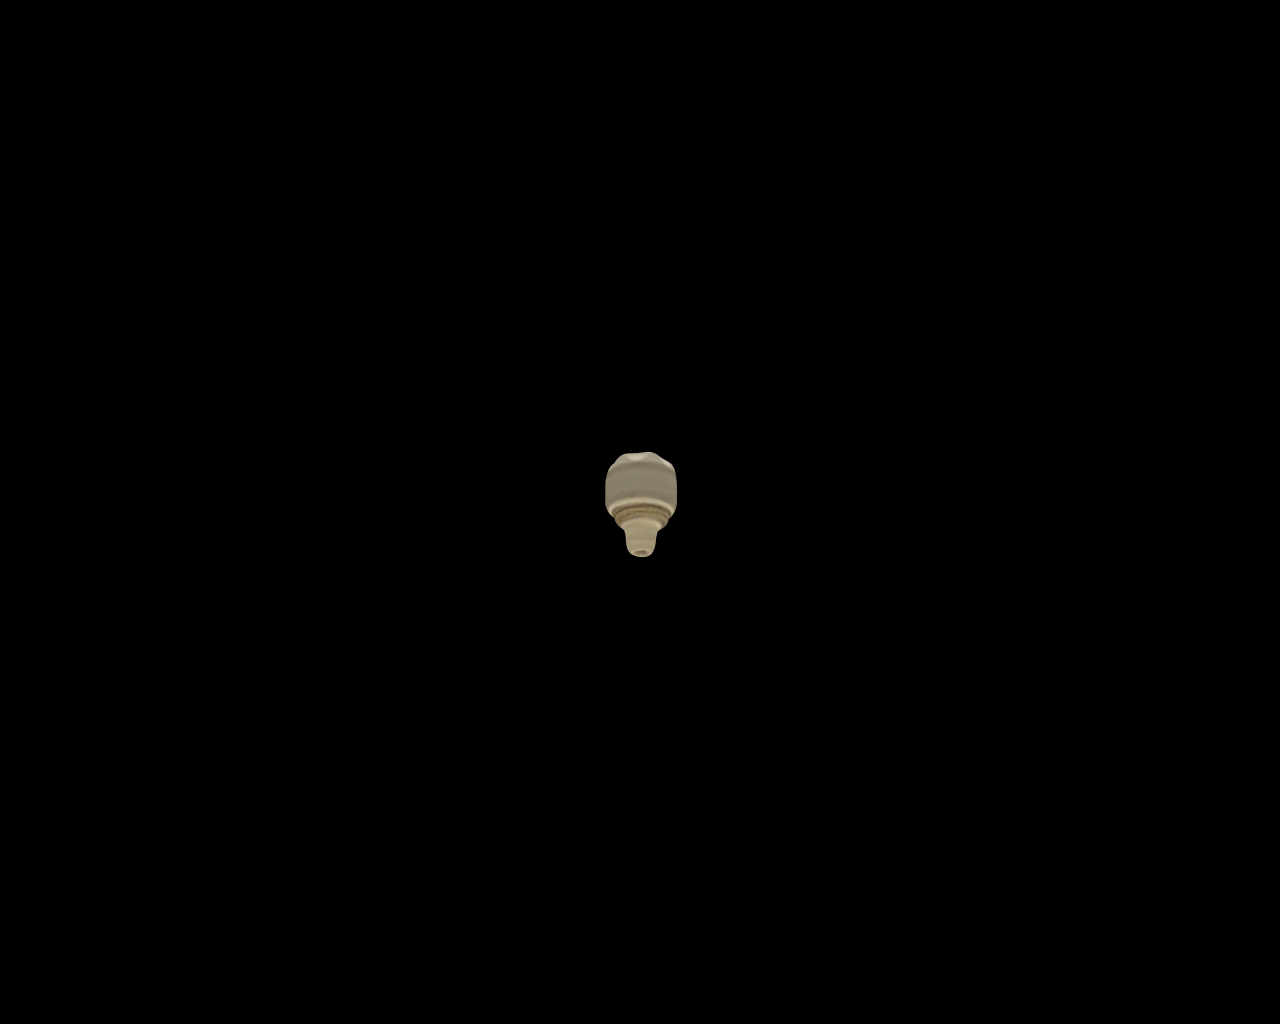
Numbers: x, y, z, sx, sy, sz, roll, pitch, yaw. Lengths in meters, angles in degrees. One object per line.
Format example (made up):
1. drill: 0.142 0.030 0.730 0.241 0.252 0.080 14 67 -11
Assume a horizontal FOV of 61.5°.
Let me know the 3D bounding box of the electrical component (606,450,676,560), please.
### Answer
1. electrical component: 0.001 -0.003 0.650 0.043 0.062 0.043 0 -24 0
